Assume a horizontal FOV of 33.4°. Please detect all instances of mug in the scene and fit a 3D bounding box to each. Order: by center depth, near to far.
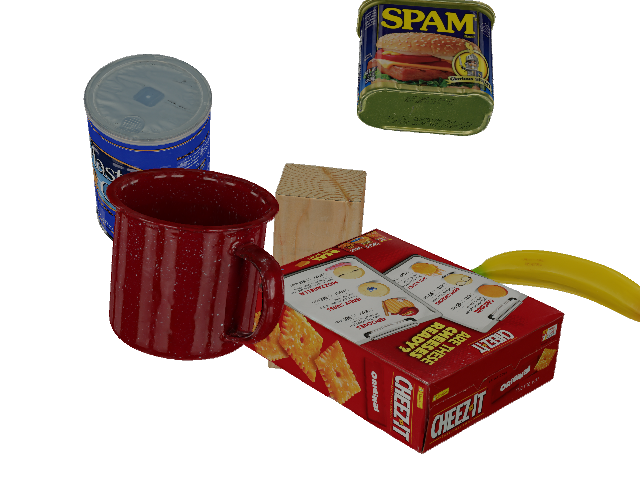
[{"bbox_3d":[-0.064,0.017,0.582,0.117,0.081,0.093,24,26,34],"label":"mug"}]

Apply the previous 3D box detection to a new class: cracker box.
[{"bbox_3d":[0.062,0.074,0.876,0.163,0.072,0.214,-20,33,-38],"label":"cracker box"}]

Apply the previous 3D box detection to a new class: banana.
[{"bbox_3d":[0.242,0.043,1.054,0.198,0.037,0.069,10,46,26],"label":"banana"}]

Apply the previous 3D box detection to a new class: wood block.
[{"bbox_3d":[-0.004,0.032,1.152,0.090,0.206,0.090,6,25,4],"label":"wood block"}]

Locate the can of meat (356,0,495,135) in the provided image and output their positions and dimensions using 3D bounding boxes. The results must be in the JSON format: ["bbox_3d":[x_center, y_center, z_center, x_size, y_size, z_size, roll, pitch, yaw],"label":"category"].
[{"bbox_3d":[0.076,-0.127,0.780,0.102,0.084,0.057,4,-28,-1],"label":"can of meat"}]

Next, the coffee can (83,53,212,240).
[{"bbox_3d":[-0.144,-0.073,0.912,0.102,0.103,0.140,0,-40,-6],"label":"coffee can"}]
